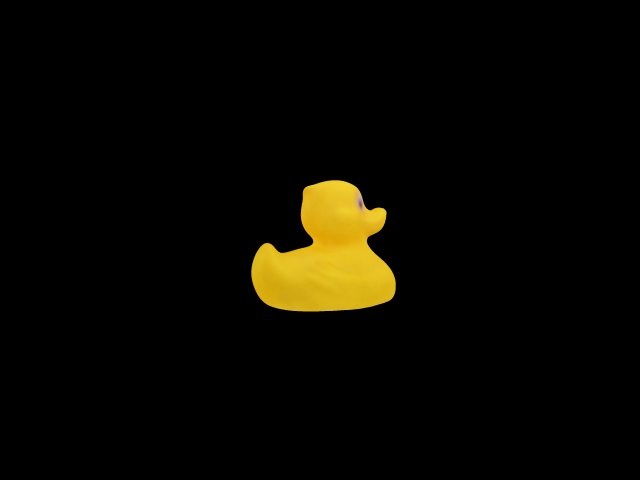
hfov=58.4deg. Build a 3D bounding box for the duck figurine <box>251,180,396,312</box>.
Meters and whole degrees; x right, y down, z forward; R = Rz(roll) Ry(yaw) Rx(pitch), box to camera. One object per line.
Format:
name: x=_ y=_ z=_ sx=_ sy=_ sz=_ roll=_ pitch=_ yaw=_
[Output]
duck figurine: x=0.004 y=0.001 z=0.400 sx=0.105 sy=0.086 sz=0.077 roll=-3 pitch=7 yaw=-22
